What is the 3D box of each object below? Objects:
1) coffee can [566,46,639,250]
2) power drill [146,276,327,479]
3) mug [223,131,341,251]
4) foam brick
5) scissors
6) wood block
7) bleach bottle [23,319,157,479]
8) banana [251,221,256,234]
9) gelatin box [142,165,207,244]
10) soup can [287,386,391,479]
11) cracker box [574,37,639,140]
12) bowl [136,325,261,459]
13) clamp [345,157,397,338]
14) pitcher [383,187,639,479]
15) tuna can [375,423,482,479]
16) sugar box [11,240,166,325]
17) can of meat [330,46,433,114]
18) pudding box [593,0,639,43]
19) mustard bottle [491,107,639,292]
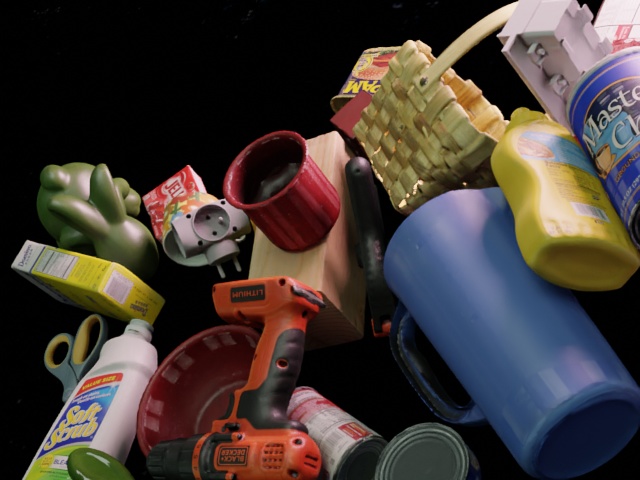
[{"bbox_3d":[0.267,-0.071,0.841,0.103,0.102,0.140,-28,46,14],"label":"coffee can"},{"bbox_3d":[-0.071,0.131,0.950,0.185,0.057,0.187,-8,66,34],"label":"power drill"},{"bbox_3d":[-0.036,-0.051,1.028,0.093,0.081,0.117,-32,42,9],"label":"mug"},{"bbox_3d":[0.057,-0.112,1.155,0.051,0.078,0.053,-40,41,-2],"label":"foam brick"},{"bbox_3d":[-0.294,0.173,1.211,0.096,0.016,0.201,-10,49,32],"label":"scissors"},{"bbox_3d":[-0.008,0.002,1.094,0.090,0.090,0.206,-16,47,25],"label":"wood block"},{"bbox_3d":[-0.238,0.195,1.118,0.103,0.068,0.250,-6,49,32],"label":"bleach bottle"},{"bbox_3d":[-0.063,0.018,1.161,0.070,0.037,0.197,-15,47,26],"label":"banana"},{"bbox_3d":[-0.172,-0.041,1.297,0.073,0.030,0.089,-34,42,6],"label":"gelatin box"},{"bbox_3d":[0.007,0.181,0.944,0.068,0.068,0.102,-51,43,-12],"label":"soup can"},{"bbox_3d":[0.311,-0.085,0.949,0.164,0.072,0.213,6,60,40],"label":"cracker box"},{"bbox_3d":[-0.099,0.165,1.045,0.162,0.055,0.162,-20,45,21],"label":"bowl"},{"bbox_3d":[0.051,0.005,1.023,0.039,0.120,0.171,-14,70,10],"label":"clamp"},{"bbox_3d":[0.153,0.084,0.889,0.145,0.149,0.243,-19,44,-10],"label":"pitcher"},{"bbox_3d":[0.091,0.199,0.893,0.086,0.033,0.086,-20,45,21],"label":"tuna can"},{"bbox_3d":[-0.272,0.051,1.243,0.177,0.093,0.048,7,63,41],"label":"sugar box"},{"bbox_3d":[0.076,-0.172,1.210,0.102,0.057,0.084,6,55,39],"label":"can of meat"},{"bbox_3d":[0.329,-0.207,1.068,0.114,0.039,0.090,8,58,38],"label":"pudding box"},{"bbox_3d":[0.191,-0.046,0.881,0.191,0.096,0.058,-100,30,-45],"label":"mustard bottle"}]
